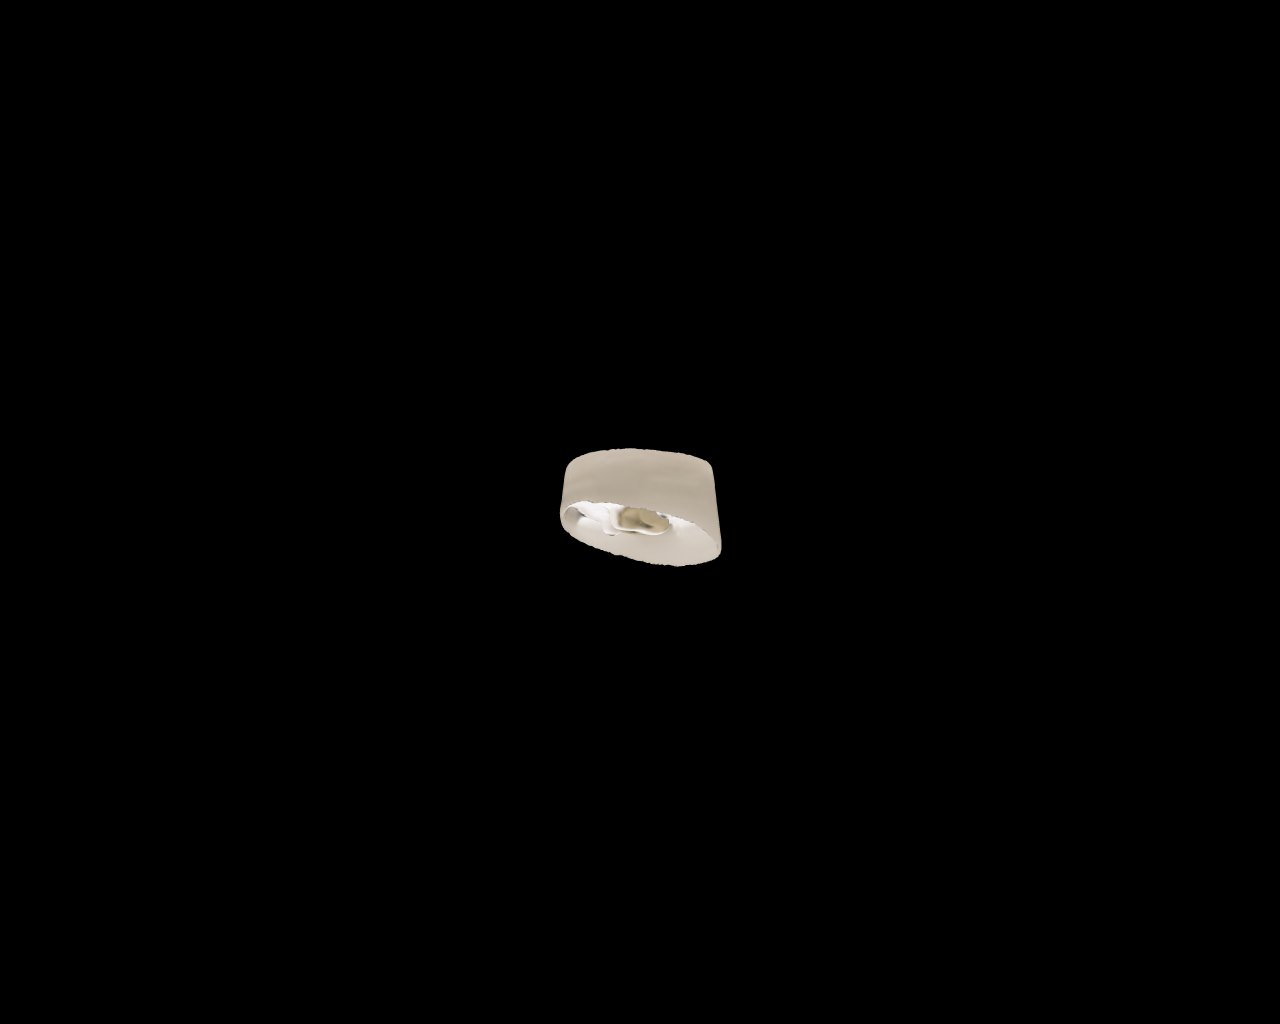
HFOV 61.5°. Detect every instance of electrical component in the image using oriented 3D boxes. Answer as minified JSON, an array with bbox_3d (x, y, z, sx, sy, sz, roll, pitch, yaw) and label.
[{"bbox_3d":[0.001,-0.003,0.650,0.099,0.064,0.099,0,-14,0],"label":"electrical component"}]
